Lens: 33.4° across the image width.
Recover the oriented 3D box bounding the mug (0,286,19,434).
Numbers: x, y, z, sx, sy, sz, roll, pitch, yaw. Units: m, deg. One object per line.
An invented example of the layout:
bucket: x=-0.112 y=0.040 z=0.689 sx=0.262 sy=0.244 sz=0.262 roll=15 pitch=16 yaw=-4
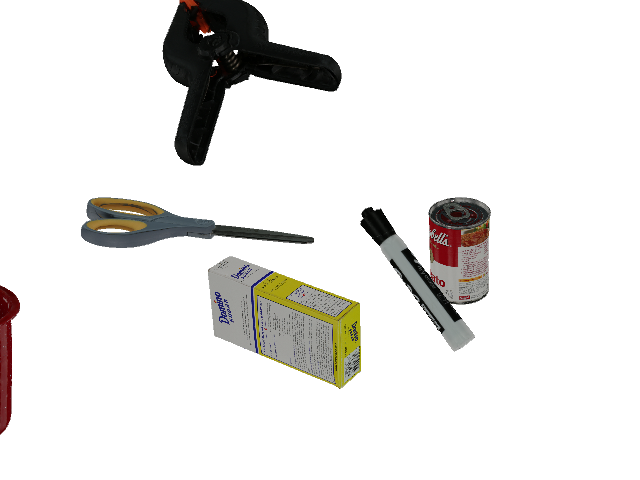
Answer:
mug: x=-0.237 y=0.079 z=0.634 sx=0.093 sy=0.081 sz=0.117 roll=19 pitch=24 yaw=36

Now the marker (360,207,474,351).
marker: x=0.067 y=0.025 z=0.765 sx=0.020 sy=0.121 sz=0.020 roll=-33 pitch=-15 yaw=-10

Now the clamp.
clamp: x=-0.056 y=-0.129 z=0.750 sx=0.120 sy=0.171 sz=0.039 roll=-19 pitch=-43 yaw=-1

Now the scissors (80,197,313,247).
scissors: x=-0.115 y=-0.005 z=0.911 sx=0.202 sy=0.016 sz=0.096 roll=12 pitch=23 yaw=14

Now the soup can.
soup can: x=0.156 y=0.012 z=1.196 sx=0.068 sy=0.102 sz=0.068 roll=-4 pitch=30 yaw=2

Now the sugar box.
sugar box: x=-0.039 y=0.086 z=1.152 sx=0.176 sy=0.093 sz=0.048 roll=21 pitch=38 yaw=32
